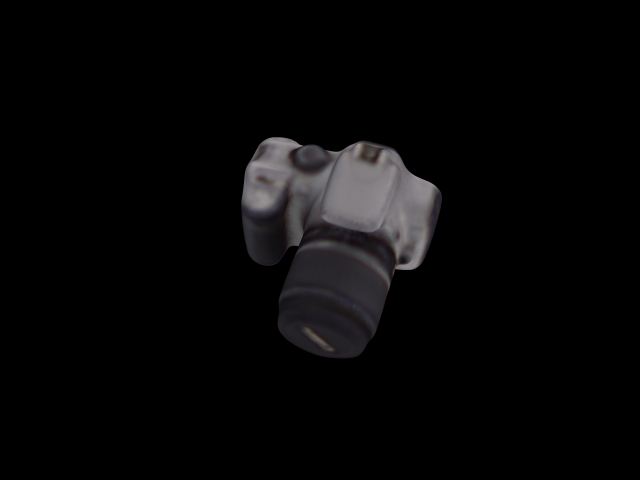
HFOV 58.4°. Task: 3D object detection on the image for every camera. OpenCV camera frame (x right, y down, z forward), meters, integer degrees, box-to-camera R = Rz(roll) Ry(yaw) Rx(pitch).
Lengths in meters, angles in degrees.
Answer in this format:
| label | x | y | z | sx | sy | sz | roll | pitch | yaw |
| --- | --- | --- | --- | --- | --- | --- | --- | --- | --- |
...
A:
| label | x | y | z | sx | sy | sz | roll | pitch | yaw |
| --- | --- | --- | --- | --- | --- | --- | --- | --- | --- |
| camera | 0.004 | 0.001 | 0.400 | 0.143 | 0.101 | 0.137 | 15 | 58 | 9 |
